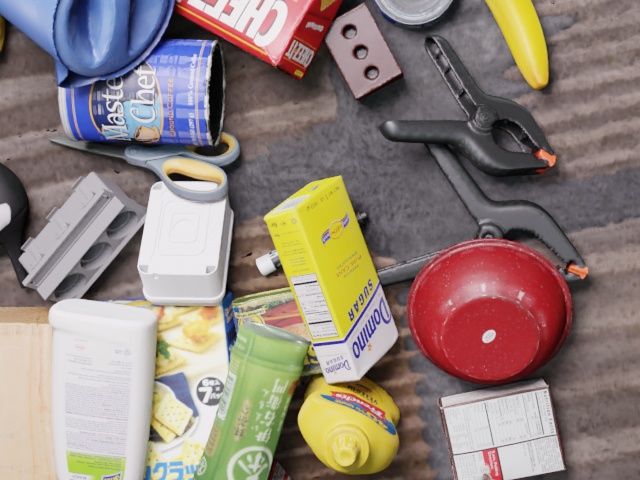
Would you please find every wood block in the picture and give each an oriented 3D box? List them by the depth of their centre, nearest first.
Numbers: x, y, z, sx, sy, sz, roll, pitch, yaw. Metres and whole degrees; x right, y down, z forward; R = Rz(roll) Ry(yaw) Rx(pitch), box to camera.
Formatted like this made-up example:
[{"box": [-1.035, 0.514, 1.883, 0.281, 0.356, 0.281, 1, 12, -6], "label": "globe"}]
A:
[{"box": [-0.293, 0.176, 1.071, 0.090, 0.091, 0.206, 0, 97, 5], "label": "wood block"}]

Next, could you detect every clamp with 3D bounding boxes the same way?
[{"box": [0.150, -0.122, 1.026, 0.171, 0.039, 0.120, 22, 77, -10], "label": "clamp"}, {"box": [0.162, -0.013, 1.044, 0.210, 0.036, 0.164, 13, 99, 5], "label": "clamp"}]

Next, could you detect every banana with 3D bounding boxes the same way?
[{"box": [0.163, -0.233, 1.005, 0.197, 0.037, 0.069, 50, 53, -18], "label": "banana"}]

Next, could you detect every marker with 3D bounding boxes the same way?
[{"box": [-0.007, 0.001, 1.067, 0.121, 0.020, 0.020, -27, 94, 6], "label": "marker"}]

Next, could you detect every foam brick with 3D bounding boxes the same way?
[{"box": [0.040, -0.179, 1.026, 0.053, 0.051, 0.078, -29, 94, 7], "label": "foam brick"}]

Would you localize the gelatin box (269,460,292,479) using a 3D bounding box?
[{"box": [-0.035, 0.272, 1.072, 0.030, 0.073, 0.089, -35, 93, 7], "label": "gelatin box"}]

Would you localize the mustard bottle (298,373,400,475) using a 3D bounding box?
[{"box": [0.027, 0.174, 0.997, 0.096, 0.191, 0.058, 30, 98, 0], "label": "mustard bottle"}]

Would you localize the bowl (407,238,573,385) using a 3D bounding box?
[{"box": [0.162, 0.082, 1.023, 0.162, 0.055, 0.162, 3, 114, 6], "label": "bowl"}]

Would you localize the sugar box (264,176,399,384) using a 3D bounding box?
[{"box": [0.014, 0.038, 1.015, 0.048, 0.093, 0.176, -14, 105, 36], "label": "sugar box"}]

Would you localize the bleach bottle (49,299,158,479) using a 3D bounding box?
[{"box": [-0.214, 0.188, 1.014, 0.102, 0.068, 0.251, 8, 100, 4], "label": "bleach bottle"}]

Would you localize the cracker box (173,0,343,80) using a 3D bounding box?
[{"box": [-0.043, -0.282, 0.987, 0.164, 0.072, 0.214, 32, 98, 21], "label": "cracker box"}]

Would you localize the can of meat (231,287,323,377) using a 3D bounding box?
[{"box": [-0.033, 0.092, 1.061, 0.102, 0.057, 0.084, -11, 93, 5], "label": "can of meat"}]

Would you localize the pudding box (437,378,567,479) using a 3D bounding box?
[{"box": [0.181, 0.193, 1.066, 0.113, 0.039, 0.090, -12, 95, 3], "label": "pudding box"}]

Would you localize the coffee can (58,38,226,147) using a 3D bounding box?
[{"box": [-0.167, -0.142, 1.019, 0.140, 0.103, 0.103, 3, 97, 3], "label": "coffee can"}]

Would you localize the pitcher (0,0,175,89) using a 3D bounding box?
[{"box": [-0.250, -0.263, 0.961, 0.243, 0.145, 0.149, 36, 62, 27], "label": "pitcher"}]

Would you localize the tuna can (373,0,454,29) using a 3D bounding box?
[{"box": [0.090, -0.247, 1.024, 0.086, 0.033, 0.086, 0, 96, 4], "label": "tuna can"}]

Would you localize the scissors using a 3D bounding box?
[{"box": [-0.166, -0.094, 1.062, 0.202, 0.016, 0.096, 25, 55, 24], "label": "scissors"}]
